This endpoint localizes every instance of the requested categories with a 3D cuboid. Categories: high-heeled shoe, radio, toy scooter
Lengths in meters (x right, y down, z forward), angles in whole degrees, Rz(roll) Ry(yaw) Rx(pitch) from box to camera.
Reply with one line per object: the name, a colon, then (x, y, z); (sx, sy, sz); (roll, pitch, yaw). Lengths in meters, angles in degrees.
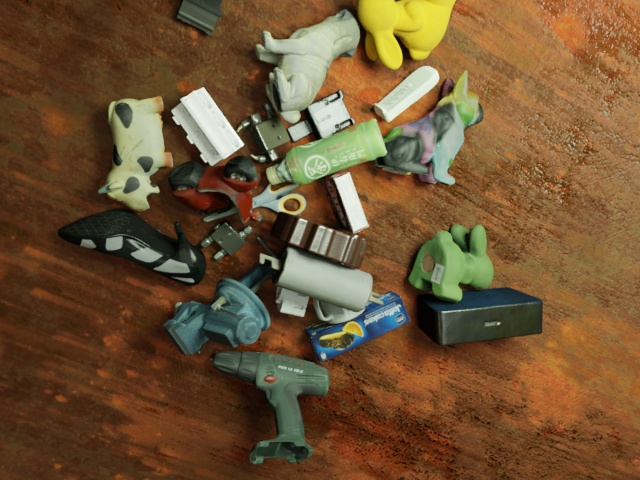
high-heeled shoe: (-0.334, 0.025, 0.978); (0.249, 0.086, 0.145); (0, 129, 4)
radio: (0.320, 0.151, 1.096); (0.230, 0.131, 0.073); (-3, 99, -13)
toy scooter: (-0.174, -0.079, 0.960); (0.184, 0.075, 0.135); (-4, 136, 26)

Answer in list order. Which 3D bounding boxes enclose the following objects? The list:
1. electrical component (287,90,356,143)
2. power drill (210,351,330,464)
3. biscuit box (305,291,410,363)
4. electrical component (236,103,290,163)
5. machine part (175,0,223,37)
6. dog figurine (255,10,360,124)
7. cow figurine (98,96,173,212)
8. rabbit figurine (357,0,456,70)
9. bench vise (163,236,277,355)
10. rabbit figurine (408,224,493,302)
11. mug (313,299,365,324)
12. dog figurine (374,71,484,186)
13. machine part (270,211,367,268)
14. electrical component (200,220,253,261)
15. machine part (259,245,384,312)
electrical component: (-0.002, -0.225, 1.015); (0.119, 0.048, 0.074); (-25, 102, -10)
power drill: (-0.094, 0.304, 1.001); (0.232, 0.207, 0.085); (6, 128, -12)
biscuit box: (0.076, 0.171, 1.080); (0.203, 0.059, 0.062); (-24, 102, -9)
electrical component: (-0.104, -0.194, 1.000); (0.078, 0.045, 0.102); (-40, 107, -35)
machine part: (-0.198, -0.438, 0.946); (0.084, 0.039, 0.138); (25, 93, -12)
dog figurine: (-0.003, -0.311, 0.967); (0.191, 0.121, 0.172); (-16, 106, -14)
cow figurine: (-0.325, -0.145, 0.934); (0.127, 0.086, 0.194); (-8, 102, -17)
rabbit figurine: (0.136, -0.403, 0.986); (0.173, 0.122, 0.162); (3, 120, -33)
bench vise: (-0.157, 0.113, 0.981); (0.240, 0.224, 0.128); (-46, 112, -34)
rabbit figurine: (0.284, 0.046, 1.101); (0.170, 0.121, 0.159); (10, 89, -32)
mug: (0.024, 0.103, 1.044); (0.109, 0.081, 0.107); (-23, 98, -38)
dog figurine: (0.216, -0.222, 1.037); (0.191, 0.108, 0.219); (16, 90, -12)
machine part: (-0.002, -0.003, 0.982); (0.179, 0.179, 0.056); (19, 90, -15)
electrical component: (-0.175, -0.006, 1.012); (0.094, 0.021, 0.063); (-39, 111, 6)
machine part: (0.004, 0.070, 0.962); (0.243, 0.079, 0.079); (19, 93, -15)
